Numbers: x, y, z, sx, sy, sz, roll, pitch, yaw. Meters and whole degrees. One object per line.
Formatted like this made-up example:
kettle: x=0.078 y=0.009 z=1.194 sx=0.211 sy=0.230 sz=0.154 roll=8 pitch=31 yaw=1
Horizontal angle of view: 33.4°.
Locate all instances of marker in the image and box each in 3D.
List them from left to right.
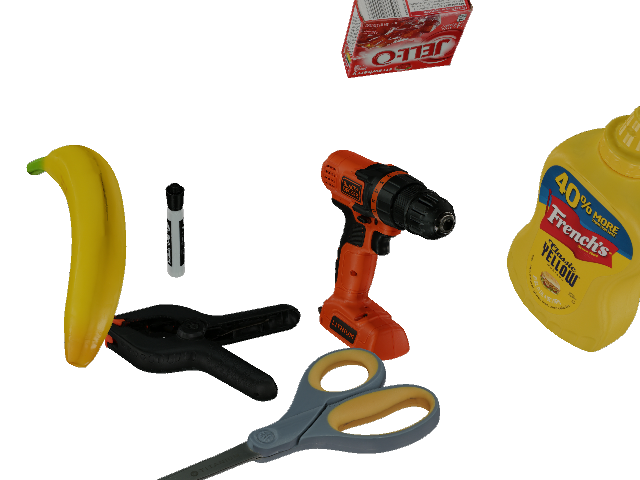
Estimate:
marker: x=-0.152 y=-0.011 z=1.120 sx=0.020 sy=0.121 sz=0.020 roll=3 pitch=41 yaw=-3

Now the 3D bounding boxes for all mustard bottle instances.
mustard bottle: x=0.180 y=-0.014 z=0.683 sx=0.058 sy=0.096 sz=0.192 roll=-25 pitch=-30 yaw=-23

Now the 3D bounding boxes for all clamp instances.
clamp: x=-0.101 y=0.083 z=0.931 sx=0.171 sy=0.039 sz=0.120 roll=12 pitch=27 yaw=14

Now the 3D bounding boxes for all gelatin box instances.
gelatin box: x=0.066 y=-0.162 z=0.830 sx=0.089 sy=0.030 sz=0.073 roll=-8 pitch=-24 yaw=-12

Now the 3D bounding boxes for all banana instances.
banana: x=-0.162 y=-0.005 z=0.736 sx=0.037 sy=0.198 sz=0.070 roll=19 pitch=-55 yaw=-37

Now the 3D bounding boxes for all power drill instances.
power drill: x=0.059 y=0.018 z=1.043 sx=0.057 sy=0.188 sz=0.185 roll=-7 pitch=23 yaw=-31

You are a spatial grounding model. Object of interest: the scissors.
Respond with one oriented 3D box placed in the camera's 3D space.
scissors: x=-0.030 y=0.106 z=0.631 sx=0.201 sy=0.016 sz=0.096 roll=-8 pitch=32 yaw=-13
